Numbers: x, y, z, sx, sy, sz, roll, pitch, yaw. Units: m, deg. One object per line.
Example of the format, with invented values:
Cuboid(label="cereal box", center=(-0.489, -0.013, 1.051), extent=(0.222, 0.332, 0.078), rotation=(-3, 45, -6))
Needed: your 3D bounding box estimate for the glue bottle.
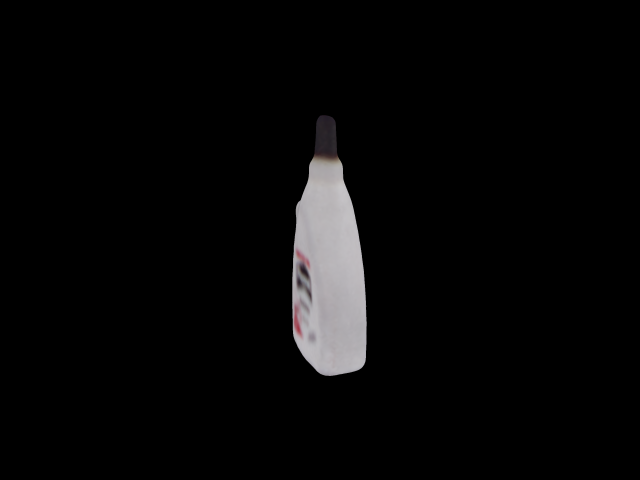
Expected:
Cuboid(label="glue bottle", center=(0.004, 0.001, 0.400), extent=(0.037, 0.173, 0.078), rotation=(-6, 15, -22))
